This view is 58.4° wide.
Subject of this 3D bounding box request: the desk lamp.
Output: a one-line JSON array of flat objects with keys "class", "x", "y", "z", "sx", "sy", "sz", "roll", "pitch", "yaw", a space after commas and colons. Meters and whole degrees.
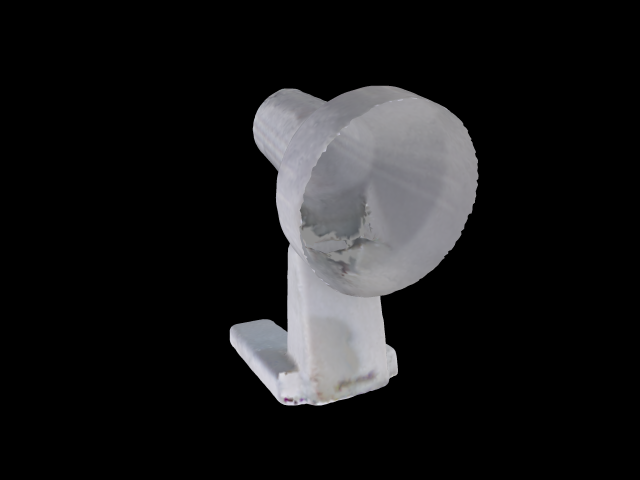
[{"class": "desk lamp", "x": 0.004, "y": 0.001, "z": 0.400, "sx": 0.118, "sy": 0.213, "sz": 0.202, "roll": -6, "pitch": 13, "yaw": -27}]
